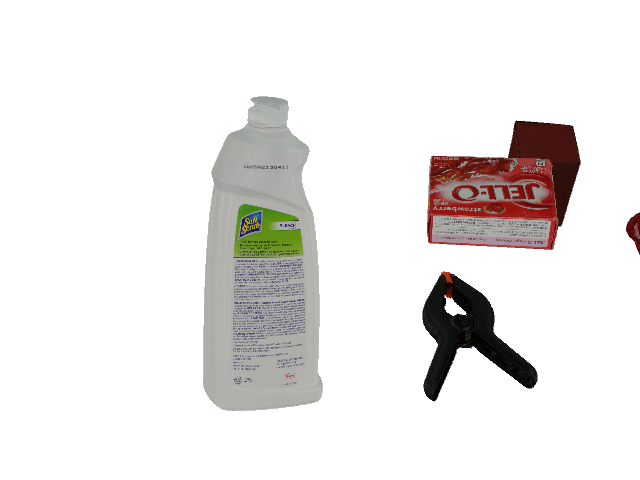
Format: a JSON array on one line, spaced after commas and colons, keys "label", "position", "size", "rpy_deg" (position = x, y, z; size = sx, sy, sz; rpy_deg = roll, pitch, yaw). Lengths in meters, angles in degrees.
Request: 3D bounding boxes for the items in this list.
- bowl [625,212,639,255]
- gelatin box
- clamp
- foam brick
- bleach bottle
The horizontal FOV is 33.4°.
[{"label": "bowl", "position": [0.403, 0.013, 1.119], "size": [0.162, 0.055, 0.162], "rpy_deg": [-3, 23, 1]}, {"label": "gelatin box", "position": [0.121, -0.029, 0.757], "size": [0.089, 0.030, 0.073], "rpy_deg": [2, 38, 6]}, {"label": "clamp", "position": [0.167, 0.103, 1.162], "size": [0.120, 0.171, 0.039], "rpy_deg": [4, -44, -5]}, {"label": "foam brick", "position": [0.192, -0.058, 0.936], "size": [0.053, 0.051, 0.078], "rpy_deg": [3, -44, 1]}, {"label": "bleach bottle", "position": [-0.041, 0.010, 0.861], "size": [0.102, 0.251, 0.068], "rpy_deg": [-3, 20, -22]}]
